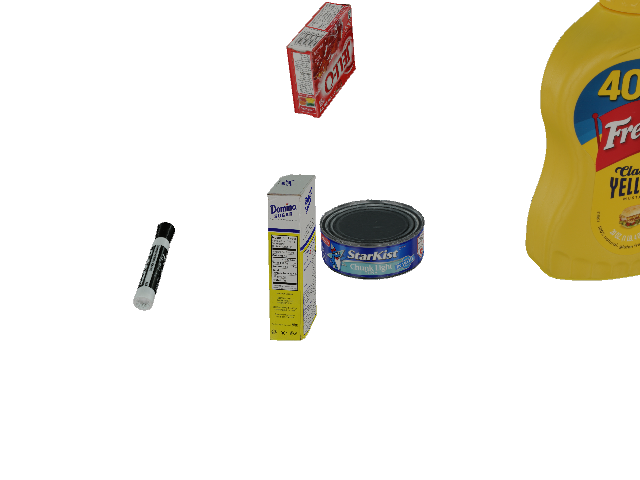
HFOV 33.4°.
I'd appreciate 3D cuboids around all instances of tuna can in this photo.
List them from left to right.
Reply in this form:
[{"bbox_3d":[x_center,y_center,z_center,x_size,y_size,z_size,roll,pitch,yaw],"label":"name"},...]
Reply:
[{"bbox_3d":[0.043,-0.001,0.878,0.086,0.034,0.086,-2,26,1],"label":"tuna can"}]

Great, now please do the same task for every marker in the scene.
[{"bbox_3d":[-0.165,0.023,1.069,0.020,0.020,0.121,0,39,6],"label":"marker"}]

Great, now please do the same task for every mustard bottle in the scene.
[{"bbox_3d":[0.172,-0.073,0.607,0.096,0.192,0.058,-7,28,-12],"label":"mustard bottle"}]

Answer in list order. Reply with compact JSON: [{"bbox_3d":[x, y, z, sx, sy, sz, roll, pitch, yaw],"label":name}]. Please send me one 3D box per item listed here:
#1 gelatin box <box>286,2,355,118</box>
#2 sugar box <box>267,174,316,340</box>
[{"bbox_3d":[0.003,-0.171,1.003,0.030,0.073,0.089,14,45,22],"label":"gelatin box"},{"bbox_3d":[-0.033,0.019,1.234,0.048,0.176,0.093,0,17,10],"label":"sugar box"}]
